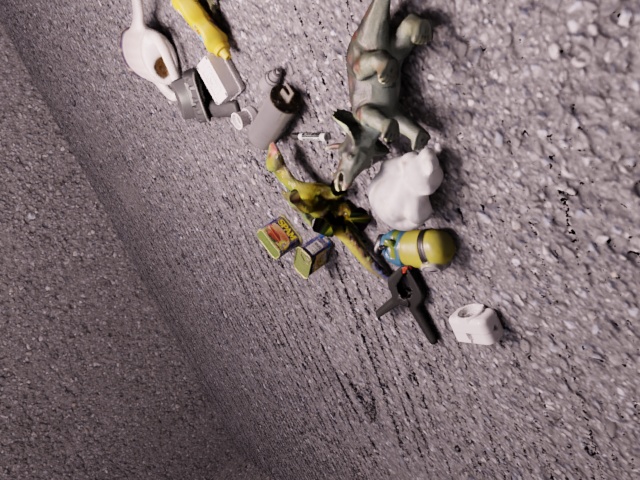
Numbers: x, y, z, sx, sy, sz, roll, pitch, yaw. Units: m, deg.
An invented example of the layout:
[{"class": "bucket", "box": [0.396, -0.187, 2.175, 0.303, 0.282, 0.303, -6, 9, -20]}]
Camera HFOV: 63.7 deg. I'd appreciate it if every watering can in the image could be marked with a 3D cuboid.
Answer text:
[{"class": "watering can", "box": [-0.483, -0.551, 1.430, 0.226, 0.105, 0.340, 26, 143, 42]}]

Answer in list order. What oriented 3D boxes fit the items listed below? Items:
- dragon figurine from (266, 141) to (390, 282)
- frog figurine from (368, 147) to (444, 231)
[{"class": "dragon figurine", "box": [0.004, -0.062, 1.236, 0.406, 0.123, 0.244, 53, 169, -18]}, {"class": "frog figurine", "box": [0.162, -0.093, 0.944, 0.157, 0.123, 0.139, 129, 124, -69]}]
